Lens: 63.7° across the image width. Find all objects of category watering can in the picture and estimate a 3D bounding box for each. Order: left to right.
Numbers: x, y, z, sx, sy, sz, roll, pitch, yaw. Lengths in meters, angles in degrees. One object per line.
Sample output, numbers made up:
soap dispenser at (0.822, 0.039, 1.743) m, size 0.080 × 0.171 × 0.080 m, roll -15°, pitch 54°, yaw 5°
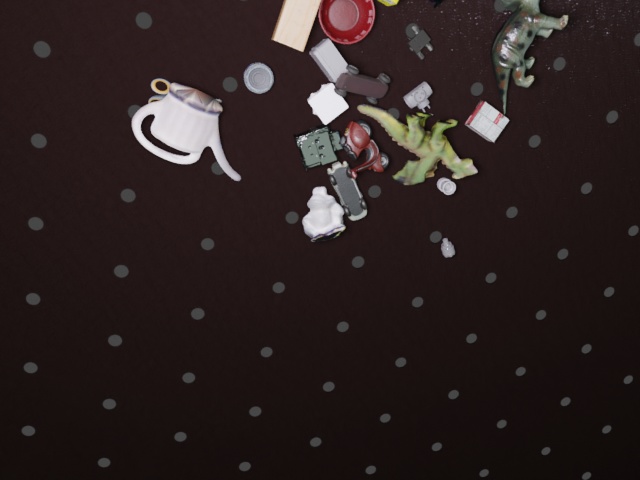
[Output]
watering can at (-0.346, -0.306, 1.465) m, size 0.345 × 0.106 × 0.221 m, roll 20°, pitch 114°, yaw -27°

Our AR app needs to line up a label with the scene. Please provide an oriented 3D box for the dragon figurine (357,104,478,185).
dragon figurine at (0.295, -0.277, 1.597) m, size 0.410 × 0.124 × 0.238 m, roll 10°, pitch 116°, yaw -2°

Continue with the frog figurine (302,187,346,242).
frog figurine at (0.005, -0.082, 1.620) m, size 0.136 × 0.122 × 0.161 m, roll -24°, pitch 74°, yaw 18°
